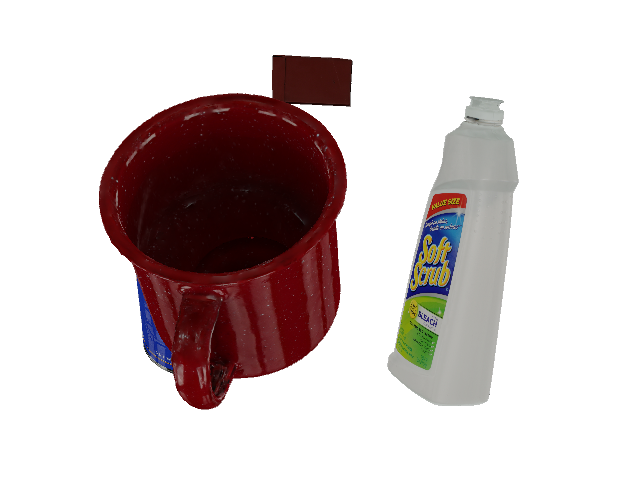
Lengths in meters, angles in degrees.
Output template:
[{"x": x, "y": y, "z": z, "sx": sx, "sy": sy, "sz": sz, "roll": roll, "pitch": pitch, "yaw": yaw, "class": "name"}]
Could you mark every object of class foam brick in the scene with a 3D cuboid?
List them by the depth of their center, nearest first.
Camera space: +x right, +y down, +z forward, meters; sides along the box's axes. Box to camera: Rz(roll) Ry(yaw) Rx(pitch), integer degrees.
[{"x": -0.010, "y": -0.174, "z": 1.161, "sx": 0.078, "sy": 0.051, "sz": 0.053, "roll": 0, "pitch": 11, "yaw": -17, "class": "foam brick"}]

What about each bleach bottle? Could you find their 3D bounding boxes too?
[{"x": 0.116, "y": 0.005, "z": 0.893, "sx": 0.068, "sy": 0.251, "sz": 0.103, "roll": 1, "pitch": 14, "yaw": -23, "class": "bleach bottle"}]

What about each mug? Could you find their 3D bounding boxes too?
[{"x": -0.036, "y": 0.012, "z": 0.421, "sx": 0.093, "sy": 0.117, "sz": 0.081, "roll": 3, "pitch": -37, "yaw": 7, "class": "mug"}]

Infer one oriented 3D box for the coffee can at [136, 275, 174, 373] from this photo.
[{"x": -0.116, "y": 0.039, "z": 0.969, "sx": 0.103, "sy": 0.140, "sz": 0.103, "roll": 1, "pitch": 41, "yaw": -1, "class": "coffee can"}]
